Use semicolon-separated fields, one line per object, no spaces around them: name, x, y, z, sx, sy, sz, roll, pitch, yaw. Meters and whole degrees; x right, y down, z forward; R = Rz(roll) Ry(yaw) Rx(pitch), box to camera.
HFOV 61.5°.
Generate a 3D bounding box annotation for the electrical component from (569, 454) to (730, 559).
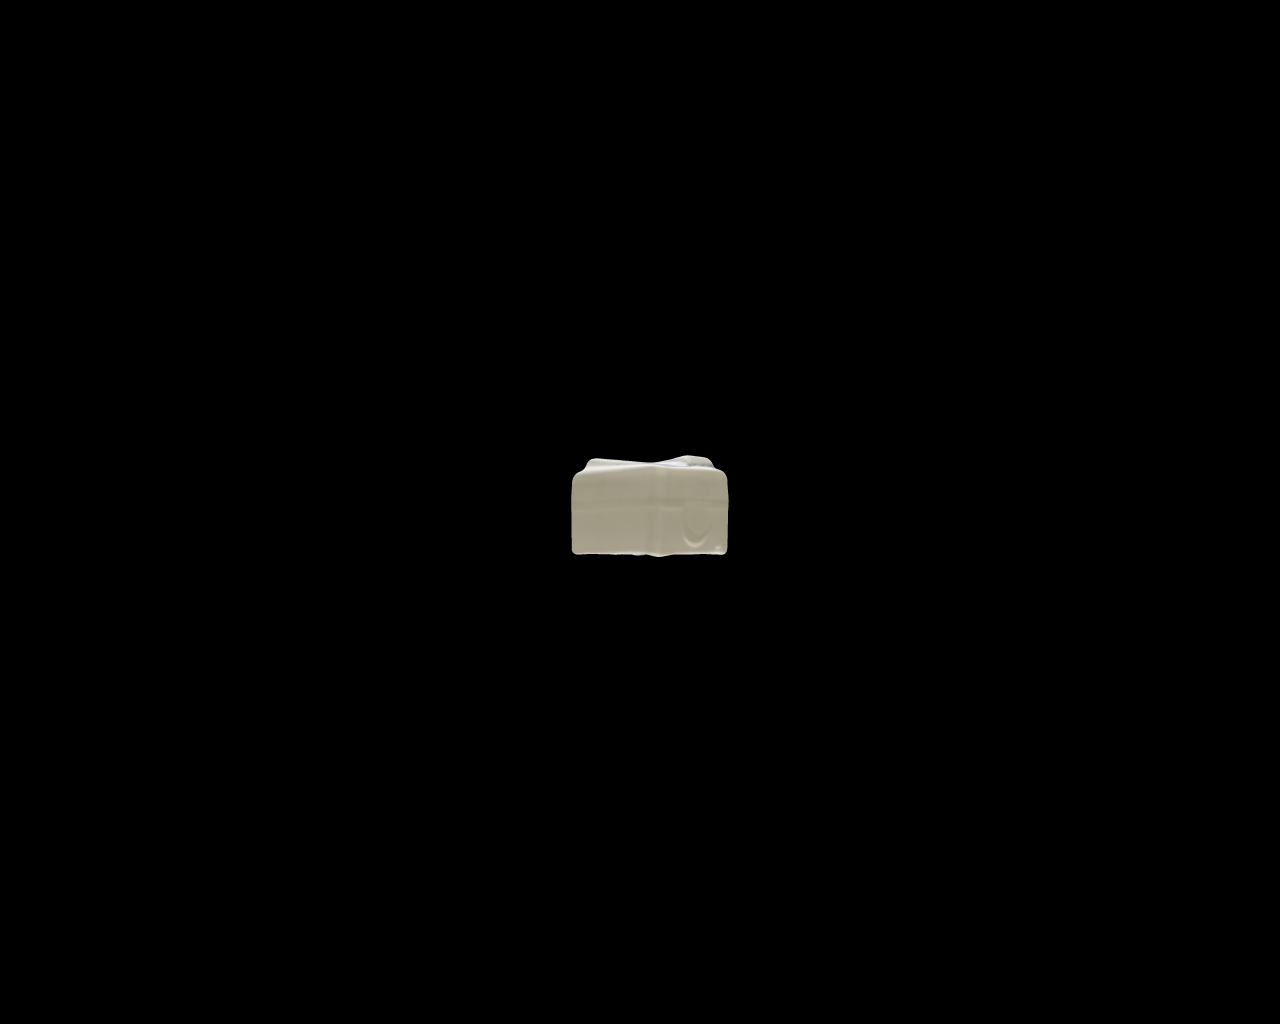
electrical component;0.001;-0.003;0.650;0.062;0.061;0.096;2;-3;-43
